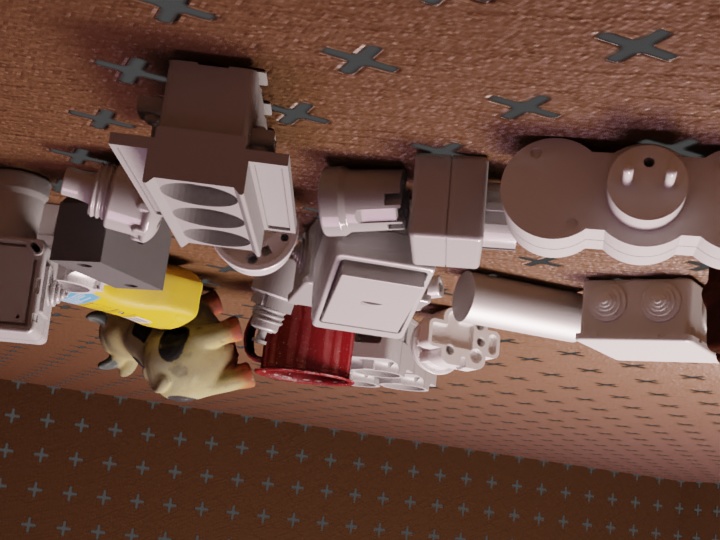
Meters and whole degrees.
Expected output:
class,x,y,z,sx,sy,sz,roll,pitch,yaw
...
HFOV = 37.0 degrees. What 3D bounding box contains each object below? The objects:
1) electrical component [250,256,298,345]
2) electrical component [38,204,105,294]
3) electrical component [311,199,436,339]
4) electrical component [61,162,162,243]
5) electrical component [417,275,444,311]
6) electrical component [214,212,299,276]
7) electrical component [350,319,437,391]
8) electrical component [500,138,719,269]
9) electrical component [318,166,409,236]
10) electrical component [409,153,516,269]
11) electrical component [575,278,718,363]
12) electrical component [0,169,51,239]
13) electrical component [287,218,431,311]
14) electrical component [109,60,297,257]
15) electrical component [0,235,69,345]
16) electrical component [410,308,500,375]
class,x,y,z,sx,sy,sz,roll,pitch,yaw
electrical component,-0.067,0.020,0.844,0.040,0.078,0.040,19,176,1
electrical component,-0.221,-0.015,0.809,0.089,0.055,0.050,7,168,0
electrical component,0.006,0.004,0.672,0.062,0.061,0.096,9,143,-10
electrical component,-0.150,-0.046,0.655,0.062,0.048,0.048,16,167,-9
electrical component,0.033,0.016,0.837,0.062,0.048,0.048,-7,163,21
electrical component,-0.067,-0.024,0.688,0.055,0.055,0.047,8,172,-3
electrical component,0.010,0.084,1.121,0.105,0.060,0.186,3,167,19
electrical component,0.136,-0.036,0.514,0.138,0.052,0.073,4,167,12
electrical component,0.003,-0.039,0.609,0.046,0.040,0.040,-1,167,11
electrical component,0.068,-0.030,0.594,0.077,0.047,0.065,4,167,5
electrical component,0.223,0.038,0.817,0.100,0.048,0.100,-1,165,35
electrical component,-0.231,-0.040,0.721,0.040,0.046,0.040,7,168,1
electrical component,0.000,0.000,0.767,0.100,0.048,0.100,9,168,-10
electrical component,-0.070,-0.053,0.530,0.079,0.063,0.121,7,168,0
electrical component,-0.238,0.013,0.703,0.096,0.061,0.061,6,166,-4
electrical component,0.083,0.068,1.017,0.078,0.058,0.057,13,163,-26
